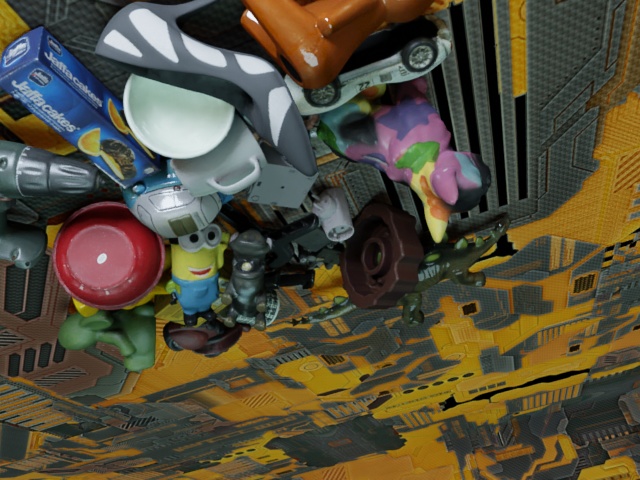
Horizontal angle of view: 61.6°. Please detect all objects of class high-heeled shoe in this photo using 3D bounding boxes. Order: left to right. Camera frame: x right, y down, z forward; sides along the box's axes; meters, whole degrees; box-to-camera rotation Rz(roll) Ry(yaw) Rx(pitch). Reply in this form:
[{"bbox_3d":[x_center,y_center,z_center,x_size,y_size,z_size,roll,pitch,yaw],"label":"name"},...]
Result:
[{"bbox_3d":[-0.117,-0.146,0.570,0.145,0.248,0.086,-33,-174,-7],"label":"high-heeled shoe"}]

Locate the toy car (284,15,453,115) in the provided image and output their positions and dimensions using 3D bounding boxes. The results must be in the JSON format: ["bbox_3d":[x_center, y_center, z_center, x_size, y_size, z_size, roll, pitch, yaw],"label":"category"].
[{"bbox_3d":[0.054,-0.207,0.629,0.202,0.073,0.056,-18,142,9],"label":"toy car"}]

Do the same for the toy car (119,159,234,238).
[{"bbox_3d":[-0.197,-0.054,0.751,0.162,0.103,0.109,-9,147,-1],"label":"toy car"}]

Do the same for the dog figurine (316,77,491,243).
[{"bbox_3d":[0.103,-0.101,0.670,0.192,0.219,0.108,-5,142,-11],"label":"dog figurine"}]

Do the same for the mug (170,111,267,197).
[{"bbox_3d":[-0.127,-0.095,0.681,0.107,0.110,0.080,-32,151,-4],"label":"mug"}]

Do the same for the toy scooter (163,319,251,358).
[{"bbox_3d":[-0.226,0.192,1.119,0.135,0.075,0.183,-24,147,19],"label":"toy scooter"}]

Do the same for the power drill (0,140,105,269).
[{"bbox_3d":[-0.404,-0.045,0.700,0.232,0.086,0.207,12,147,-14],"label":"power drill"}]

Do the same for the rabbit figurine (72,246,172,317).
[{"bbox_3d":[-0.315,0.060,0.896,0.162,0.122,0.173,-16,161,-10],"label":"rabbit figurine"}]

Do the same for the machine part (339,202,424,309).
[{"bbox_3d":[0.100,0.029,0.901,0.056,0.179,0.179,10,140,-31],"label":"machine part"}]

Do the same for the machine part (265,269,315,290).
[{"bbox_3d":[-0.070,0.076,1.000,0.139,0.039,0.084,1,164,-39],"label":"machine part"}]

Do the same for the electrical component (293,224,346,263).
[{"bbox_3d":[-0.003,-0.002,0.931,0.102,0.045,0.078,-30,143,25],"label":"electrical component"}]

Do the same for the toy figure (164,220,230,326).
[{"bbox_3d":[-0.199,0.041,0.843,0.082,0.089,0.180,-25,126,-50],"label":"toy figure"}]

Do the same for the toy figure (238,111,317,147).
[{"bbox_3d":[-0.059,-0.154,0.689,0.058,0.064,0.154,-57,140,-9],"label":"toy figure"}]

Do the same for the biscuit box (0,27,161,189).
[{"bbox_3d":[-0.272,-0.146,0.630,0.059,0.063,0.202,-23,145,14],"label":"biscuit box"}]

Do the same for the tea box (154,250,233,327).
[{"bbox_3d":[-0.215,0.086,0.975,0.170,0.068,0.098,-34,139,30],"label":"tea box"}]

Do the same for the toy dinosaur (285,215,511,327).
[{"bbox_3d":[0.157,0.076,1.049,0.471,0.105,0.198,-34,133,15],"label":"toy dinosaur"}]

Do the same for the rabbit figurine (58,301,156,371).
[{"bbox_3d":[-0.392,0.167,0.991,0.170,0.121,0.159,-1,138,-20],"label":"rabbit figurine"}]

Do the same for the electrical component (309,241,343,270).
[{"bbox_3d":[0.021,0.024,0.996,0.063,0.021,0.094,10,139,-29],"label":"electrical component"}]

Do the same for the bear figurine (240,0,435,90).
[{"bbox_3d":[0.029,-0.251,0.544,0.196,0.120,0.132,-43,96,1],"label":"bear figurine"}]

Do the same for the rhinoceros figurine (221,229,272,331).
[{"bbox_3d":[-0.112,0.065,0.862,0.073,0.112,0.190,9,137,0],"label":"rhinoceros figurine"}]
